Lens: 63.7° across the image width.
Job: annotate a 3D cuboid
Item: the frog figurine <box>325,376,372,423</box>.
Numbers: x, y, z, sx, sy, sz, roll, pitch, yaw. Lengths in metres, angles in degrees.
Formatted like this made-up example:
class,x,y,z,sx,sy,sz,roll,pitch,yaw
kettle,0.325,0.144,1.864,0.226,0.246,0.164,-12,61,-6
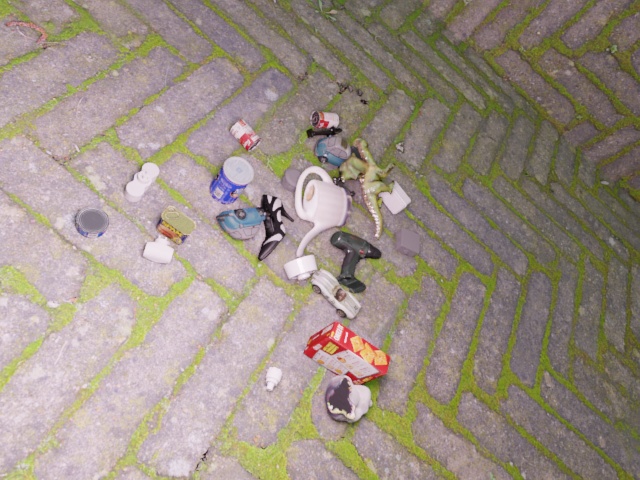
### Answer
class,x,y,z,sx,sy,sz,roll,pitch,yaw
frog figurine,0.088,0.480,1.567,0.139,0.122,0.158,61,14,22

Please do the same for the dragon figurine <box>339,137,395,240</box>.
class,x,y,z,sx,sy,sz,roll,pitch,yaw
dragon figurine,0.166,-0.222,1.987,0.241,0.120,0.418,21,61,-27

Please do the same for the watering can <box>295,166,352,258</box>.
class,x,y,z,sx,sy,sz,roll,pitch,yaw
watering can,0.006,-0.093,1.846,0.223,0.103,0.352,13,72,-30
